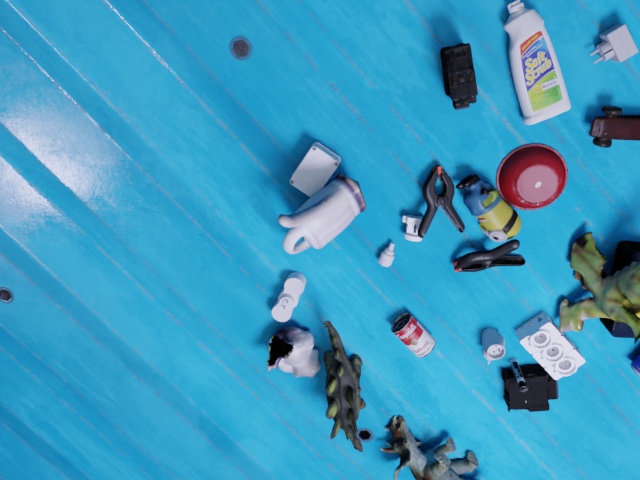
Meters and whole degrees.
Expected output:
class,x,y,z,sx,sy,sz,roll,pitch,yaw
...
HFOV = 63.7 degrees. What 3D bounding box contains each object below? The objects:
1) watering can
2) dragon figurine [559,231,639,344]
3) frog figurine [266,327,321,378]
class,x,y,z,sx,sy,sz,roll,pitch,yaw
watering can,0.003,-0.058,1.144,0.225,0.344,0.104,-42,81,-6
dragon figurine,0.661,0.081,1.148,0.123,0.247,0.401,-13,134,-33
frog figurine,-0.059,0.305,1.394,0.158,0.125,0.136,22,107,-40
